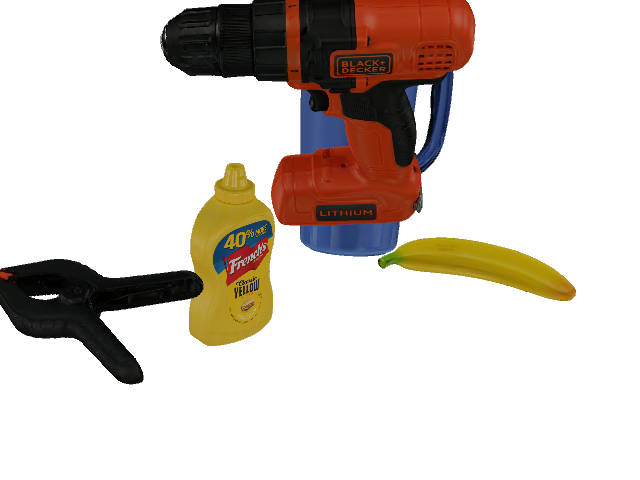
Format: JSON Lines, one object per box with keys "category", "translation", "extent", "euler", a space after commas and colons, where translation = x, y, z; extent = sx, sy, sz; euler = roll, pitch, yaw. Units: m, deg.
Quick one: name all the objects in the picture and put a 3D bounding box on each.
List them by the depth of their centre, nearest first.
{"category": "power drill", "translation": [0.000, -0.082, 0.684], "extent": [0.184, 0.057, 0.188], "euler": [-1, -32, 1]}
{"category": "clamp", "translation": [-0.182, 0.047, 0.860], "extent": [0.172, 0.039, 0.120], "euler": [20, 38, 21]}
{"category": "banana", "translation": [0.161, 0.028, 1.092], "extent": [0.198, 0.037, 0.069], "euler": [8, 36, 11]}
{"category": "mustard bottle", "translation": [-0.090, 0.010, 1.105], "extent": [0.096, 0.192, 0.058], "euler": [-19, 35, -38]}
{"category": "pitcher", "translation": [0.048, -0.110, 1.160], "extent": [0.149, 0.243, 0.144], "euler": [8, 11, 27]}
